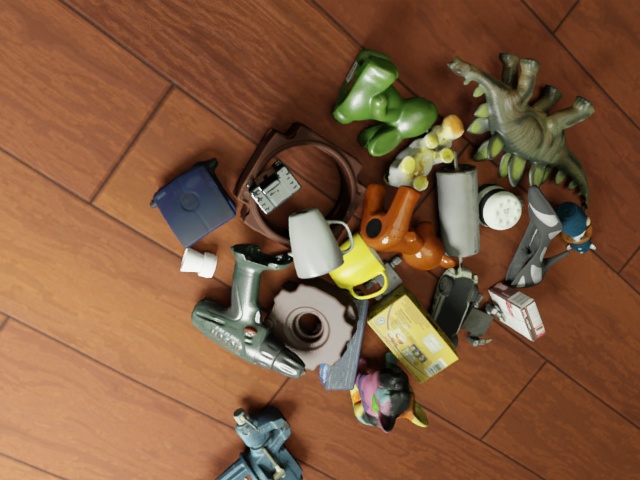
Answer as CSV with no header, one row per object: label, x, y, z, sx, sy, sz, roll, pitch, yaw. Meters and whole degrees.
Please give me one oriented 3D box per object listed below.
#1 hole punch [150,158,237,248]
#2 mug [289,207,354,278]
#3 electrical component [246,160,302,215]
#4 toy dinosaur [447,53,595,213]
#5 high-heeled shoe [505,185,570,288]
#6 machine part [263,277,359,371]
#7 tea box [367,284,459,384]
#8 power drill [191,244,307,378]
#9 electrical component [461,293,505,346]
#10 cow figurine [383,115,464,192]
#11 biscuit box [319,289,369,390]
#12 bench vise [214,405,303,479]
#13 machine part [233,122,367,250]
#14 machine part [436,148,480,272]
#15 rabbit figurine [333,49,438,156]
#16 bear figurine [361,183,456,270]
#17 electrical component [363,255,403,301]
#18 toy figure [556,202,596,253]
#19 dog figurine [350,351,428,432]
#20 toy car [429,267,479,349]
hole punch,-0.212,-0.059,0.918,0.142,0.092,0.115,-34,107,2
mug,-0.002,-0.003,0.898,0.110,0.081,0.107,-20,101,-1
electrical component,-0.070,-0.081,0.836,0.075,0.119,0.047,-40,111,-2
toy dinosaur,0.405,-0.197,1.019,0.471,0.105,0.198,26,107,-24
high-heeled shoe,0.406,0.001,1.068,0.145,0.086,0.248,-28,126,16
machine part,-0.017,0.157,1.008,0.180,0.056,0.179,3,103,14
tea box,0.180,0.184,1.055,0.098,0.068,0.169,-37,97,12
power drill,-0.108,0.120,0.961,0.232,0.086,0.207,19,110,13
electrical component,0.341,0.173,1.142,0.078,0.045,0.102,30,98,-21
cow figurine,0.192,-0.159,0.989,0.167,0.098,0.068,-46,106,-17
biscuit box,0.045,0.199,1.071,0.063,0.059,0.202,5,105,-16
bench vise,-0.148,0.454,1.067,0.240,0.129,0.223,-36,121,-14
machine part,-0.035,-0.089,0.951,0.201,0.087,0.201,30,97,-19
machine part,0.268,-0.057,1.038,0.079,0.079,0.243,-12,109,-10
rabbit figurine,0.120,-0.223,0.928,0.170,0.121,0.159,23,107,-16
bear figurine,0.170,-0.018,0.993,0.195,0.120,0.132,15,88,-38
electrical component,0.135,0.076,1.075,0.094,0.021,0.063,-42,112,1
toy figure,0.530,-0.023,1.110,0.058,0.064,0.154,-53,134,-3
dog figurine,0.132,0.321,1.046,0.108,0.219,0.191,-2,106,-9
toy car,0.264,0.150,1.112,0.073,0.056,0.201,16,101,-11
